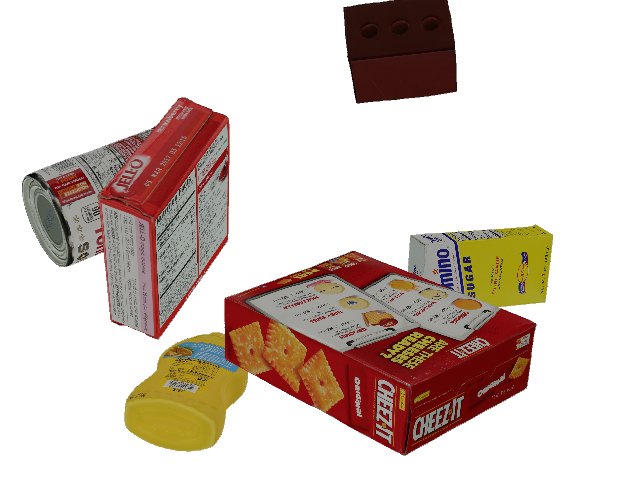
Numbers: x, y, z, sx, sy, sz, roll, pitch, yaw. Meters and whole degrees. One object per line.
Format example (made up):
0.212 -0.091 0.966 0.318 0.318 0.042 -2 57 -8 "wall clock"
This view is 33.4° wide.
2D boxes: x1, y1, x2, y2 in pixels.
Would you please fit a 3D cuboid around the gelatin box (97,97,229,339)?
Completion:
-0.071 -0.010 0.496 0.030 0.089 0.073 20 49 13 "gelatin box"

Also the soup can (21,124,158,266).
-0.141 -0.031 0.725 0.102 0.068 0.069 -25 13 -29 "soup can"

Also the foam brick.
0.059 -0.139 0.778 0.078 0.053 0.051 -7 -33 5 "foam brick"

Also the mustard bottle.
-0.128 0.146 1.118 0.096 0.058 0.191 9 23 9 "mustard bottle"

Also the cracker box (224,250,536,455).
0.047 0.088 0.909 0.163 0.072 0.214 -19 29 -41 "cracker box"

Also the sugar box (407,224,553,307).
0.193 0.036 1.297 0.176 0.093 0.048 -6 20 -22 "sugar box"
